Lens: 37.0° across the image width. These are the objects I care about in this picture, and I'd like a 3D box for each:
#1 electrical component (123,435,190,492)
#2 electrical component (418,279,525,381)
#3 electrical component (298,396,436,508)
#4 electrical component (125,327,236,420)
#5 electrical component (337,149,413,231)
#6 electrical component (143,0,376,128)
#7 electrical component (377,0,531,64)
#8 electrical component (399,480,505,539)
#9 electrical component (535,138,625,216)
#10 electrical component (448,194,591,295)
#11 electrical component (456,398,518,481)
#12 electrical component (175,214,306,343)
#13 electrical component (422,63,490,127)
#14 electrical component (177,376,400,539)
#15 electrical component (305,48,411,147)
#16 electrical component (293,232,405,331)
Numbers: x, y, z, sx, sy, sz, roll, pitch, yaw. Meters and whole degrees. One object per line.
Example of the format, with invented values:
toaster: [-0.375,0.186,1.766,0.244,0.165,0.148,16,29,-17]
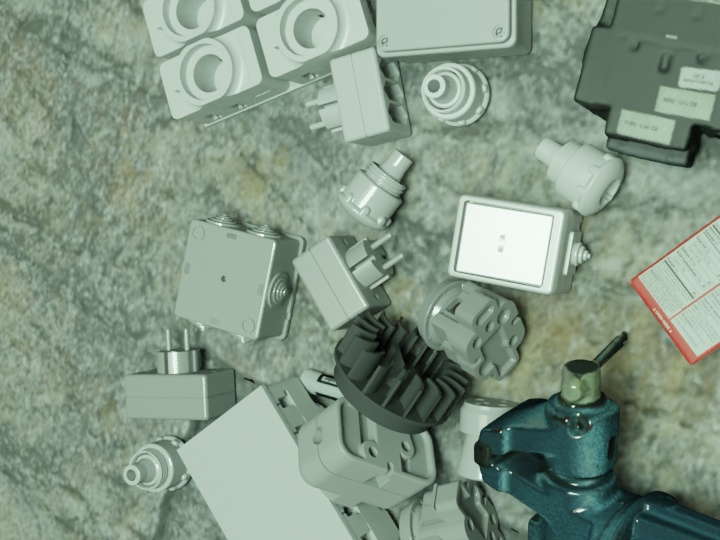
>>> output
electrical component: [-0.178,0.170,0.926,0.048,0.062,0.048,1,92,25]
electrical component: [0.081,0.041,0.799,0.058,0.078,0.057,-45,46,-16]
electrical component: [0.002,0.141,0.812,0.059,0.095,0.053,-40,40,35]
electrical component: [-0.155,0.087,0.921,0.083,0.047,0.075,-2,91,25]
electrical component: [0.016,-0.065,0.839,0.048,0.048,0.062,41,101,18]
electrical component: [-0.078,-0.199,0.869,0.186,0.060,0.105,-18,84,24]
electrical component: [0.070,-0.213,0.802,0.109,0.056,0.108,1,92,25]
electrical component: [0.067,0.197,0.813,0.057,0.058,0.078,-20,122,26]
electrical component: [0.155,-0.072,0.774,0.062,0.048,0.048,39,107,26]
electrical component: [0.118,-0.018,0.783,0.096,0.061,0.061,11,96,24]
electrical component: [0.096,0.127,0.807,0.045,0.045,0.055,5,93,25]
electrical component: [-0.101,0.007,0.893,0.100,0.048,0.099,15,98,24]
electrical component: [0.066,-0.133,0.803,0.048,0.062,0.048,1,92,25]
electrical component: [-0.050,0.192,0.862,0.105,0.060,0.186,-38,77,27]
electrical component: [-0.008,-0.130,0.846,0.077,0.047,0.065,-12,87,25]
electrical component: [0.000,0.000,0.846,0.077,0.047,0.065,-34,78,22]
